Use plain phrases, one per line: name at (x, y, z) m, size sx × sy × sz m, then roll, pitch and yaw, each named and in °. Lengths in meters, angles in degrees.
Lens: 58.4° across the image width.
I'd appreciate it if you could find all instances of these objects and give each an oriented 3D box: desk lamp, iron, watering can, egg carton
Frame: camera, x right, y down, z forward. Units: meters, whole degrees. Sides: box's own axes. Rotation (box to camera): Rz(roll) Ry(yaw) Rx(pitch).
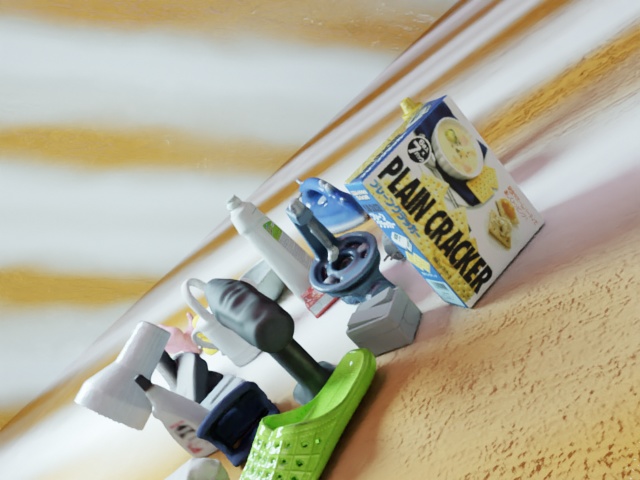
desk lamp at (-0.271, 0.255, 0.979) m, size 0.203 × 0.214 × 0.117 m, roll -49°, pitch 17°, yaw -24°
iron at (0.020, -0.099, 1.366) m, size 0.119 × 0.141 × 0.257 m, roll -46°, pitch 15°, yaw -12°
watering can at (-0.188, 0.142, 1.119) m, size 0.173 × 0.194 × 0.100 m, roll -44°, pitch 15°, yaw -5°
egg carton at (-0.184, 0.359, 0.748) m, size 0.150 × 0.069 × 0.107 m, roll -40°, pitch 15°, yaw 9°

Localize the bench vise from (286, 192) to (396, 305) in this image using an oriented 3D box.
bench vise at (0.007, 0.024, 0.902) m, size 0.122 × 0.220 × 0.207 m, roll -49°, pitch 17°, yaw -24°

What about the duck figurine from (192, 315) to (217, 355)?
duck figurine at (-0.253, 0.203, 1.329) m, size 0.077 × 0.086 × 0.105 m, roll -24°, pitch 24°, yaw 50°

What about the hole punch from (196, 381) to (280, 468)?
hole punch at (-0.125, 0.258, 0.837) m, size 0.109 × 0.091 × 0.101 m, roll -46°, pitch 15°, yaw -12°

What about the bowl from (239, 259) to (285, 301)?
bowl at (-0.133, 0.110, 1.301) m, size 0.167 × 0.075 × 0.167 m, roll -39°, pitch 15°, yaw 13°

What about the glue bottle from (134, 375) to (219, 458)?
glue bottle at (-0.224, 0.270, 0.896) m, size 0.078 × 0.173 × 0.037 m, roll -36°, pitch 17°, yaw 23°

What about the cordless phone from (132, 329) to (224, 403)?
cordless phone at (-0.295, 0.243, 1.127) m, size 0.147 × 0.185 × 0.094 m, roll -21°, pitch 26°, yaw 53°

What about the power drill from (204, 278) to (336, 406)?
power drill at (-0.067, 0.138, 0.792) m, size 0.076 × 0.208 × 0.229 m, roll -47°, pitch 16°, yaw -16°

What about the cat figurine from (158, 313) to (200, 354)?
cat figurine at (-0.336, 0.234, 1.390) m, size 0.067 × 0.118 × 0.128 m, roll -24°, pitch 23°, yaw 49°
